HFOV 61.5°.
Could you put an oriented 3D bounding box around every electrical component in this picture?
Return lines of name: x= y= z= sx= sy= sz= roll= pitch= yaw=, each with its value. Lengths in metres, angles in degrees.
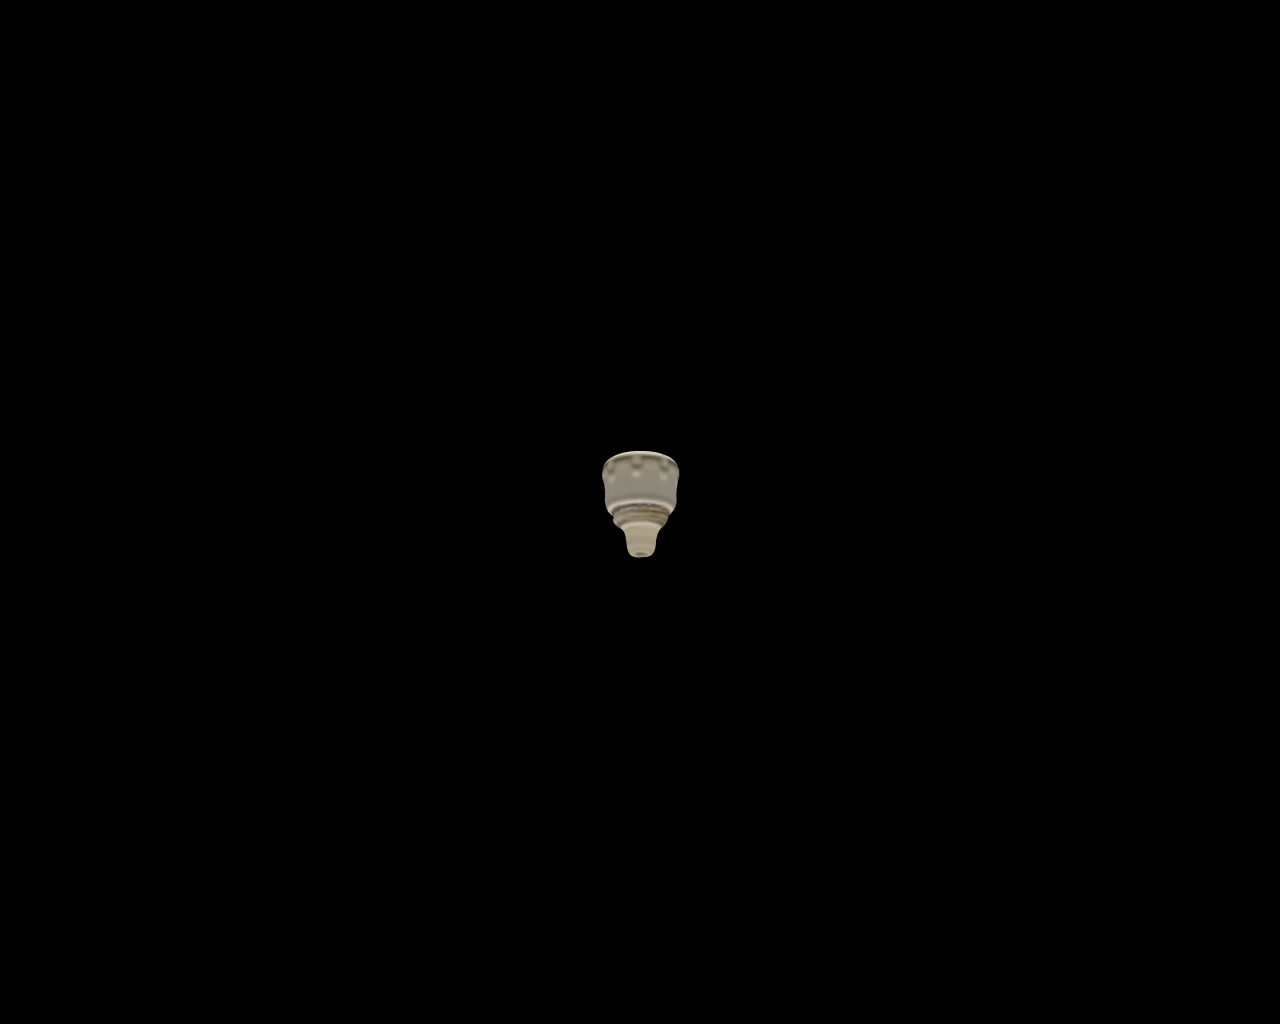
electrical component: x=0.001 y=-0.003 z=0.650 sx=0.048 sy=0.062 sz=0.048 roll=0 pitch=-18 yaw=0
